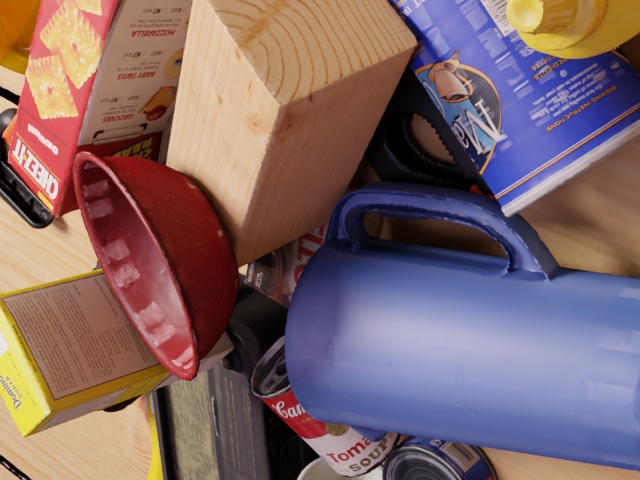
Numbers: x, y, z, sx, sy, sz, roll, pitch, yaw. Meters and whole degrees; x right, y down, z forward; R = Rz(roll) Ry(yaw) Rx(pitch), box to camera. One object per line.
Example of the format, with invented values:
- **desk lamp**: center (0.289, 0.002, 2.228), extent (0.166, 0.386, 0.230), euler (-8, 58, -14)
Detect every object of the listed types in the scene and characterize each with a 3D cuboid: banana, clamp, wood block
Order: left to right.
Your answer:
- **clamp**: center (-0.322, -0.088, 1.028), extent (0.172, 0.039, 0.120), euler (24, 125, 31)
- **banana**: center (-0.156, 0.220, 1.042), extent (0.070, 0.037, 0.198), euler (44, 135, 41)
- **wood block**: center (-0.028, -0.075, 0.646), extent (0.090, 0.090, 0.206), euler (56, 156, 16)
- **clamp**: center (0.042, -0.097, 0.701), extent (0.210, 0.036, 0.165), euler (36, 134, 26)

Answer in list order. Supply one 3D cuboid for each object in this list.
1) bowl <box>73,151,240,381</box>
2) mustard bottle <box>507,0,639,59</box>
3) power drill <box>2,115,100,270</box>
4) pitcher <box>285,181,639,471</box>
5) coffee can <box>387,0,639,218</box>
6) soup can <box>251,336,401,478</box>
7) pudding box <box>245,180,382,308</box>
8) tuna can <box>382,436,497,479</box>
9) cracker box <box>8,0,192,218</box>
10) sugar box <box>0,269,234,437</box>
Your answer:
- **bowl**: center (-0.098, 0.008, 0.690), extent (0.162, 0.055, 0.162), euler (47, 153, 33)
- **mustard bottle**: center (0.141, -0.123, 0.490), extent (0.096, 0.191, 0.058), euler (-10, 104, 44)
- **power drill**: center (-0.195, -0.040, 0.929), extent (0.187, 0.057, 0.185), euler (54, 131, 3)
- **pitcher**: center (0.106, 0.059, 0.664), extent (0.243, 0.145, 0.149), euler (5, 156, 36)
- **coffee can**: center (0.110, -0.098, 0.594), extent (0.103, 0.102, 0.140), euler (-36, 85, 45)
- **soup can**: center (0.006, 0.121, 0.798), extent (0.069, 0.068, 0.102), euler (-16, 124, 45)
- **pudding box**: center (-0.005, 0.001, 0.792), extent (0.090, 0.039, 0.113), euler (29, 128, 28)
- **tuna can**: center (0.089, 0.185, 0.804), extent (0.086, 0.033, 0.086), euler (20, 123, 34)
- **cracker box**: center (-0.115, -0.133, 0.733), extent (0.072, 0.163, 0.214), euler (45, 134, 19)
- **sugar box**: center (-0.151, 0.069, 0.762), extent (0.048, 0.175, 0.093), euler (-40, 74, 34)
